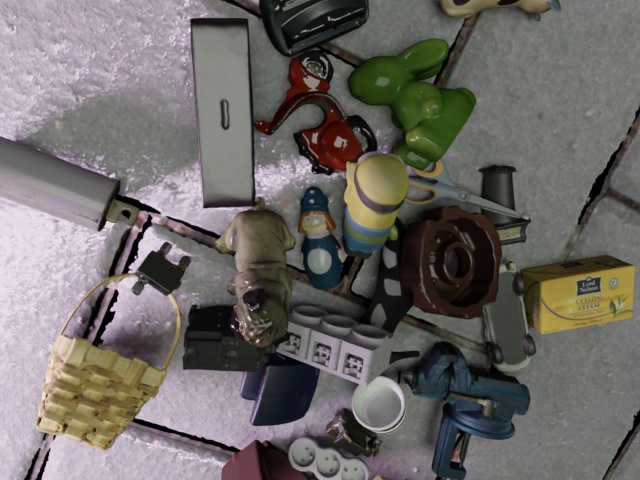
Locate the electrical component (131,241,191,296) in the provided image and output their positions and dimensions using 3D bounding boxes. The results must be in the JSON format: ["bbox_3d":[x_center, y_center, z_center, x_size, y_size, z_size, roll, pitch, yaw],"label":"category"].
[{"bbox_3d":[-0.230,0.050,0.779,0.063,0.021,0.094,39,51,-16],"label":"electrical component"}]

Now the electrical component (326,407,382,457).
[{"bbox_3d":[0.059,0.321,0.893,0.102,0.078,0.045,39,120,-12],"label":"electrical component"}]

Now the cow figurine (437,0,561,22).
[{"bbox_3d":[0.257,-0.360,0.750,0.195,0.085,0.127,-18,101,-7],"label":"cow figurine"}]

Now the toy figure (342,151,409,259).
[{"bbox_3d":[0.078,-0.043,0.768,0.082,0.089,0.180,-9,136,-24],"label":"toy figure"}]

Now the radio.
[{"bbox_3d":[-0.125,-0.164,0.710,0.073,0.131,0.229,-2,105,-9],"label":"radio"}]

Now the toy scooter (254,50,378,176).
[{"bbox_3d":[-0.011,-0.159,0.759,0.135,0.075,0.183,-35,105,-3],"label":"toy scooter"}]

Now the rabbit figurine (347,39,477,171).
[{"bbox_3d":[0.127,-0.205,0.755,0.170,0.121,0.159,35,93,-2],"label":"rabbit figurine"}]

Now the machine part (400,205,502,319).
[{"bbox_3d":[0.199,0.035,0.816,0.179,0.056,0.179,3,84,-31],"label":"machine part"}]

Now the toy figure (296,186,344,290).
[{"bbox_3d":[0.000,-0.003,0.813,0.064,0.058,0.154,-14,106,-16],"label":"toy figure"}]

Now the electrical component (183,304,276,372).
[{"bbox_3d":[-0.132,0.143,0.798,0.134,0.115,0.058,3,108,-11],"label":"electrical component"}]

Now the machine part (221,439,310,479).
[{"bbox_3d":[-0.059,0.428,0.841,0.087,0.201,0.201,-41,107,-2],"label":"machine part"}]

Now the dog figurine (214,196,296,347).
[{"bbox_3d":[-0.081,0.038,0.741,0.121,0.191,0.172,-14,105,-6],"label":"dog figurine"}]

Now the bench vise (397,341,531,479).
[{"bbox_3d":[0.229,0.303,0.904,0.224,0.129,0.240,8,99,-10],"label":"bench vise"}]

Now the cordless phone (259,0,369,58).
[{"bbox_3d":[-0.025,-0.356,0.716,0.147,0.089,0.184,-24,96,-2],"label":"cordless phone"}]

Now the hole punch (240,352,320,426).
[{"bbox_3d":[-0.058,0.230,0.850,0.116,0.092,0.142,11,99,-16],"label":"hole punch"}]

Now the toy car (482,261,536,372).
[{"bbox_3d":[0.309,0.129,0.903,0.074,0.056,0.201,-15,105,1],"label":"toy car"}]

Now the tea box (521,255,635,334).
[{"bbox_3d":[0.433,0.090,0.907,0.170,0.068,0.098,-10,107,-6],"label":"tea box"}]

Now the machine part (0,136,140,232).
[{"bbox_3d":[-0.364,-0.075,0.720,0.243,0.079,0.079,21,100,-14],"label":"machine part"}]

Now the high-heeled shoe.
[{"bbox_3d":[0.086,0.094,0.866,0.145,0.086,0.248,-9,82,32],"label":"high-heeled shoe"}]

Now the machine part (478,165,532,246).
[{"bbox_3d":[0.292,-0.053,0.862,0.084,0.039,0.138,-12,108,2],"label":"machine part"}]
